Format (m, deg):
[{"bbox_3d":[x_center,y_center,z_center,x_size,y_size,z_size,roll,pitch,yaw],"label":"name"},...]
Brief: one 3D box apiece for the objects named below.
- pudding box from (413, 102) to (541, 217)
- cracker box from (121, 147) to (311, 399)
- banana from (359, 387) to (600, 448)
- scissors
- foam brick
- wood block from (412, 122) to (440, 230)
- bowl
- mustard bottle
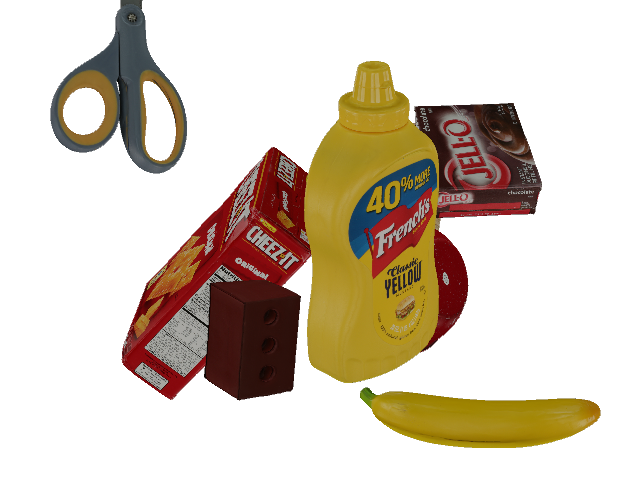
[{"bbox_3d":[0.130,-0.069,0.908,0.090,0.039,0.113,-2,43,-5],"label":"pudding box"},{"bbox_3d":[-0.097,0.028,1.040,0.072,0.214,0.164,38,22,-15],"label":"cracker box"},{"bbox_3d":[0.127,0.139,0.858,0.198,0.037,0.069,5,26,8],"label":"banana"},{"bbox_3d":[-0.142,-0.136,0.703,0.096,0.202,0.016,-10,-14,-27],"label":"scissors"},{"bbox_3d":[-0.052,0.073,0.811,0.052,0.078,0.051,-5,15,-35],"label":"foam brick"},{"bbox_3d":[0.120,-0.087,1.504,0.091,0.090,0.206,3,29,0],"label":"wood block"},{"bbox_3d":[0.121,0.047,1.218,0.055,0.162,0.161,-11,-7,41],"label":"bowl"},{"bbox_3d":[0.033,-0.014,0.645,0.096,0.192,0.058,-25,35,-37],"label":"mustard bottle"}]
